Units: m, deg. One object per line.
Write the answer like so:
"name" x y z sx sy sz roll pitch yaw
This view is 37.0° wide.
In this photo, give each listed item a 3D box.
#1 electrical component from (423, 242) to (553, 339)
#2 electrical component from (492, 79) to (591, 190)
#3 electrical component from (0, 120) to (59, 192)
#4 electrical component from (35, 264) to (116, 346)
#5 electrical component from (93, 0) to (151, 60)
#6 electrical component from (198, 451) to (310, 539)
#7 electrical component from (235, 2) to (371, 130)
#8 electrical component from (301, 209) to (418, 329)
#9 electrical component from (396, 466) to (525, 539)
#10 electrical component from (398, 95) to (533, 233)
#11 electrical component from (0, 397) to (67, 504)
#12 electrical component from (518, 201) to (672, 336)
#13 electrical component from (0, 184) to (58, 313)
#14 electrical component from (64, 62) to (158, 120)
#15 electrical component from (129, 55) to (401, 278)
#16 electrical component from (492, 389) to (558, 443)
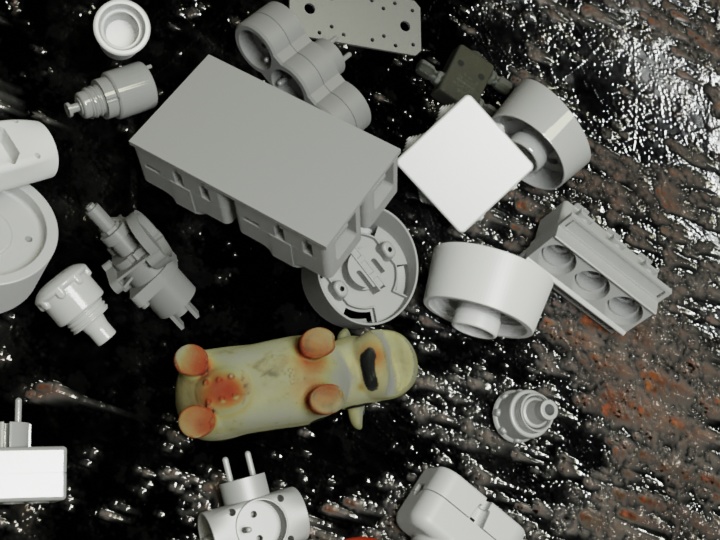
"electrical component" 0.107 0.025 0.929 0.108 0.108 0.060 23 75 -17
"electrical component" 0.169 -0.125 1.000 0.099 0.099 0.064 47 70 -6
"electrical component" -0.273 -0.092 0.779 0.077 0.043 0.079 -23 71 -40
"electrical component" -0.213 0.030 0.823 0.048 0.048 0.062 -44 103 -26
"electrical component" -0.195 -0.192 0.874 0.044 0.065 0.044 -1 93 -14
"electrical component" -0.087 0.182 0.837 0.077 0.044 0.079 -11 81 -26
"electrical component" -0.038 -0.179 0.946 0.074 0.052 0.138 -43 95 -26
"electrical component" 0.000 0.000 0.910 0.099 0.064 0.099 6 74 -22
"electrical component" 0.081 0.216 0.896 0.095 0.054 0.059 40 65 -9
"electrical component" 0.092 -0.095 0.966 0.100 0.048 0.099 -43 96 5
"electrical component" -0.257 0.130 0.775 0.083 0.047 0.075 3 75 -23
"electrical component" 0.220 -0.004 1.006 0.121 0.079 0.063 36 44 -11
"electrical component" -0.282 -0.016 0.789 0.108 0.060 0.108 16 48 -18
"electrical component" -0.201 -0.141 0.873 0.078 0.040 0.040 -24 87 -27
"electrical component" -0.074 -0.082 0.864 0.186 0.060 0.105 28 64 17
"electrical component" 0.150 0.126 0.944 0.048 0.062 0.048 6 75 -23
